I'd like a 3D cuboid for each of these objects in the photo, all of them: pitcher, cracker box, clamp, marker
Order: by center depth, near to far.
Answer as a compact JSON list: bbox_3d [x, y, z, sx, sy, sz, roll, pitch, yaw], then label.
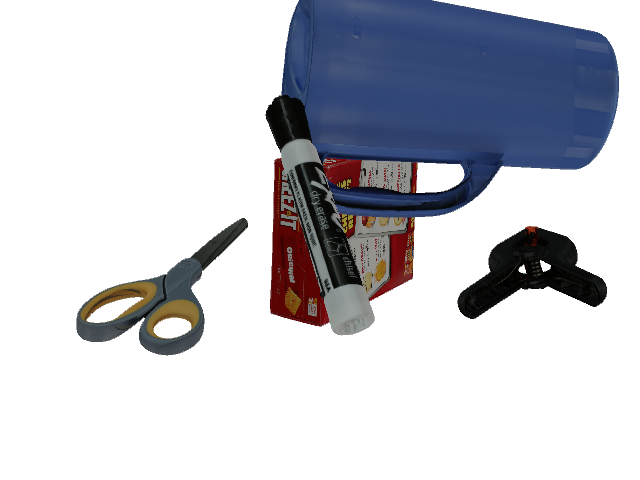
[{"bbox_3d":[-0.002,-0.015,0.476,0.020,0.121,0.020,-14,-28,-8],"label":"marker"},{"bbox_3d":[0.093,-0.107,0.805,0.242,0.149,0.145,5,33,-10],"label":"pitcher"},{"bbox_3d":[0.196,0.025,0.936,0.120,0.039,0.171,2,22,21],"label":"clamp"},{"bbox_3d":[0.028,-0.018,1.135,0.072,0.164,0.213,10,16,29],"label":"cracker box"}]

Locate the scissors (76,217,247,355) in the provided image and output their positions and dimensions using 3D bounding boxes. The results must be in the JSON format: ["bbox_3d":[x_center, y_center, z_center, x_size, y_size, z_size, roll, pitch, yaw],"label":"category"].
[{"bbox_3d":[-0.089,0.033,0.792,0.096,0.016,0.201,24,35,32],"label":"scissors"}]
